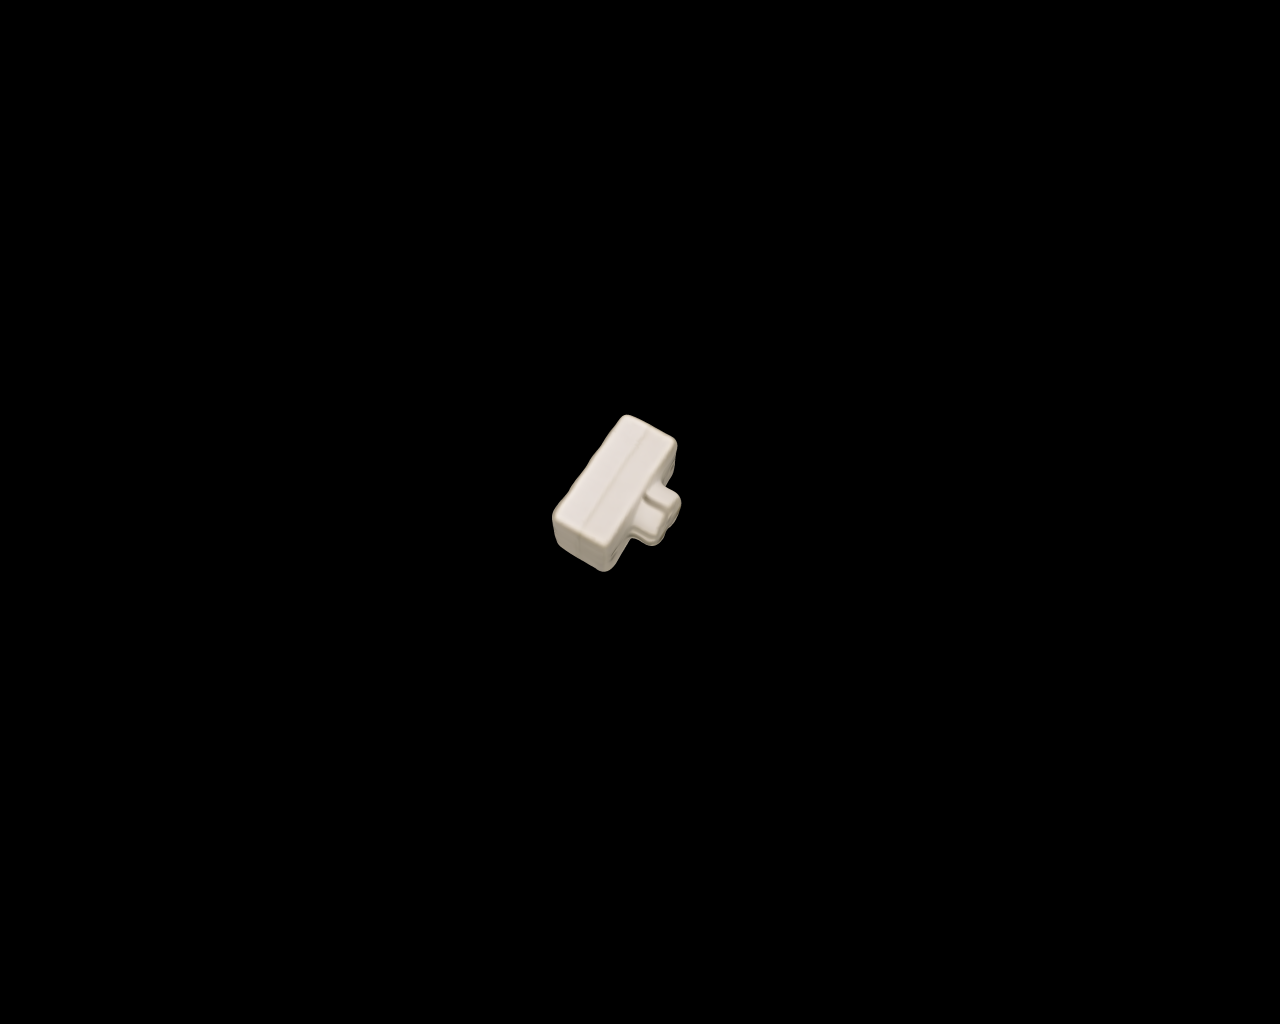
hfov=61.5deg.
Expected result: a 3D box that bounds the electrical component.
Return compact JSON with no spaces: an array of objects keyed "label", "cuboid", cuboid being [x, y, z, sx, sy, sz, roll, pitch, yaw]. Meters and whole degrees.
[{"label":"electrical component","cuboid":[0.001,-0.003,0.650,0.076,0.083,0.047,30,-19,12]}]
